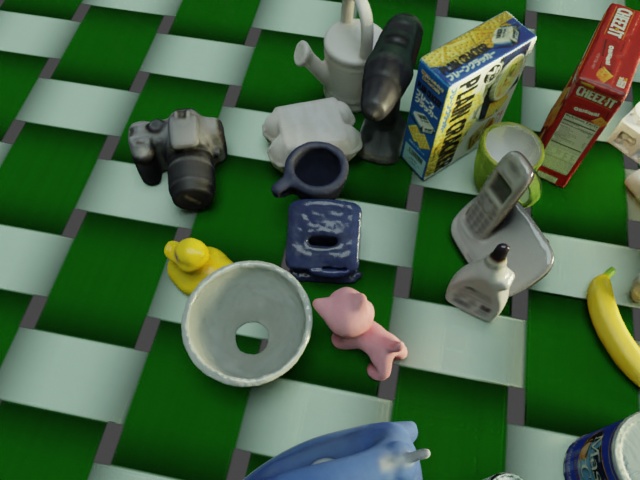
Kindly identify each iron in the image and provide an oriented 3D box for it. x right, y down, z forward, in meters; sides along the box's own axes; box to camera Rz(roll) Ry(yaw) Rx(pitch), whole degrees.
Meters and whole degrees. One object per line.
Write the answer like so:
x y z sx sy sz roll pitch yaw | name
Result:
0.001 0.270 0.632 0.258 0.141 0.118 -12 63 -6 | iron

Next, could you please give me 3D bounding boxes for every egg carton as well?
-0.013 -0.164 0.902 0.150 0.069 0.107 -12 63 -7 | egg carton

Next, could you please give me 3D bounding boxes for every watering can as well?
0.049 -0.299 0.902 0.173 0.194 0.100 -36 68 -17 | watering can

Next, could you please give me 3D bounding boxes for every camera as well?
-0.212 -0.119 0.859 0.143 0.101 0.136 -8 62 -4 | camera

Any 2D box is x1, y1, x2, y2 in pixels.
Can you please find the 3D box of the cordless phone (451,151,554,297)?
0.255 -0.020 0.761 0.094 0.185 0.147 -26 65 -13 | cordless phone

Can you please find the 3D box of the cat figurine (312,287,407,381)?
0.054 0.109 0.730 0.127 0.118 0.067 35 67 17 | cat figurine

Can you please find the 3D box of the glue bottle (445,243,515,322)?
0.213 0.049 0.732 0.078 0.173 0.037 28 66 14 | glue bottle

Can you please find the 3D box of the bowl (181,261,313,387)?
-0.092 0.116 0.750 0.167 0.075 0.167 0 62 0 | bowl

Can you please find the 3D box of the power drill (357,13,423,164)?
0.099 -0.210 0.848 0.075 0.208 0.230 14 63 7 | power drill

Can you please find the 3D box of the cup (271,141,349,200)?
-0.015 -0.077 0.841 0.118 0.095 0.091 -28 66 -14 | cup

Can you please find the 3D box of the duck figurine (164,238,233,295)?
-0.167 0.031 0.788 0.104 0.086 0.077 18 64 9 | duck figurine

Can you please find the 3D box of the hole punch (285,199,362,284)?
0.007 0.003 0.801 0.108 0.091 0.101 2 62 1 | hole punch
